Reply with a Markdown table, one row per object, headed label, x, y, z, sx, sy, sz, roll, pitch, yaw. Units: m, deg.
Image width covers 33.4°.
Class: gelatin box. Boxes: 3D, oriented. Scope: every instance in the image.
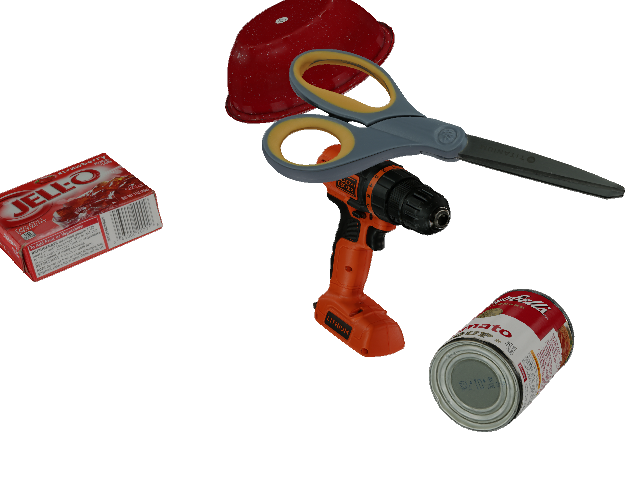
| label | x | y | z | sx | sy | sz | roll | pitch | yaw |
| --- | --- | --- | --- | --- | --- | --- | --- | --- | --- |
| gelatin box | -0.153 | -0.016 | 0.650 | 0.089 | 0.030 | 0.073 | -25 | 35 | -25 |

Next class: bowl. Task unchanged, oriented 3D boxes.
| label | x | y | z | sx | sy | sz | roll | pitch | yaw |
| --- | --- | --- | --- | --- | --- | --- | --- | --- | --- |
| bowl | -0.021 | -0.168 | 0.921 | 0.162 | 0.055 | 0.162 | -21 | 30 | 13 |

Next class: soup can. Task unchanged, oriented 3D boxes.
| label | x | y | z | sx | sy | sz | roll | pitch | yaw |
| --- | --- | --- | --- | --- | --- | --- | --- | --- | --- |
| soup can | 0.125 | 0.081 | 0.735 | 0.069 | 0.068 | 0.102 | 0 | 16 | 33 |

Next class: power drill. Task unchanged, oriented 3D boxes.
| label | x | y | z | sx | sy | sz | roll | pitch | yaw |
| --- | --- | --- | --- | --- | --- | --- | --- | --- | --- |
| power drill | 0.054 | 0.014 | 1.035 | 0.057 | 0.188 | 0.185 | -7 | 24 | -30 |

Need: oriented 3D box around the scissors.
| label | x | y | z | sx | sy | sz | roll | pitch | yaw |
| --- | --- | --- | --- | --- | --- | --- | --- | --- | --- |
| scissors | 0.051 | -0.043 | 0.578 | 0.202 | 0.096 | 0.016 | 34 | -19 | 26 |
